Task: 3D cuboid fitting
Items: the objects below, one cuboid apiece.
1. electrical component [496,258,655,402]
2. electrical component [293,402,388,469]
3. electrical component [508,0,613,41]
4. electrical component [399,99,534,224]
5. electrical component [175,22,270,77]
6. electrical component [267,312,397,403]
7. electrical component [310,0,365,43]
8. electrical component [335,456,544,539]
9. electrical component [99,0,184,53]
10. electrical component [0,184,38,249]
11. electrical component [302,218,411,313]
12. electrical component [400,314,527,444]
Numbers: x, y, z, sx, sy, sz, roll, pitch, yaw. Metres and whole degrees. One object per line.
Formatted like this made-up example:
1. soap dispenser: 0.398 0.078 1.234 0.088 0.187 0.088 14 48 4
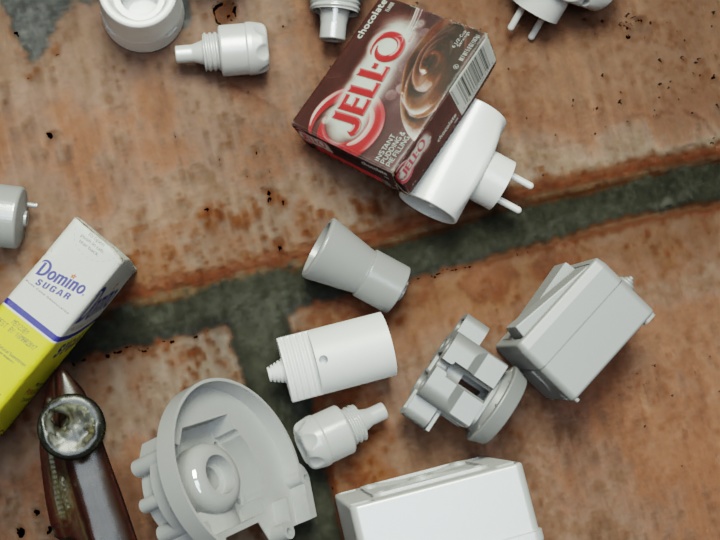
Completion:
1. electrical component: 0.143 0.033 0.716 0.061 0.062 0.096 44 82 -2
2. electrical component: -0.011 0.104 0.705 0.061 0.035 0.035 -23 88 -17
3. electrical component: 0.130 -0.196 0.738 0.077 0.044 0.079 16 117 -30
4. electrical component: 0.078 -0.066 0.725 0.079 0.044 0.077 28 82 -4
5. electrical component: -0.092 -0.146 0.716 0.061 0.035 0.035 -6 86 -5
6. electrical component: -0.021 0.058 0.702 0.081 0.043 0.043 -14 87 -8
7. electrical component: -0.016 -0.186 0.724 0.048 0.048 0.062 5 92 -7
8. electrical component: 0.045 0.156 0.670 0.109 0.108 0.056 -13 84 -8
9. electrical component: -0.144 -0.176 0.705 0.055 0.047 0.055 1 85 -7
10. electrical component: -0.248 -0.037 0.683 0.078 0.040 0.040 7 84 -7
11. electrical component: 0.000 0.000 0.712 0.065 0.044 0.044 28 82 -9
12. electrical component: 0.072 0.077 0.706 0.057 0.058 0.078 34 82 0
